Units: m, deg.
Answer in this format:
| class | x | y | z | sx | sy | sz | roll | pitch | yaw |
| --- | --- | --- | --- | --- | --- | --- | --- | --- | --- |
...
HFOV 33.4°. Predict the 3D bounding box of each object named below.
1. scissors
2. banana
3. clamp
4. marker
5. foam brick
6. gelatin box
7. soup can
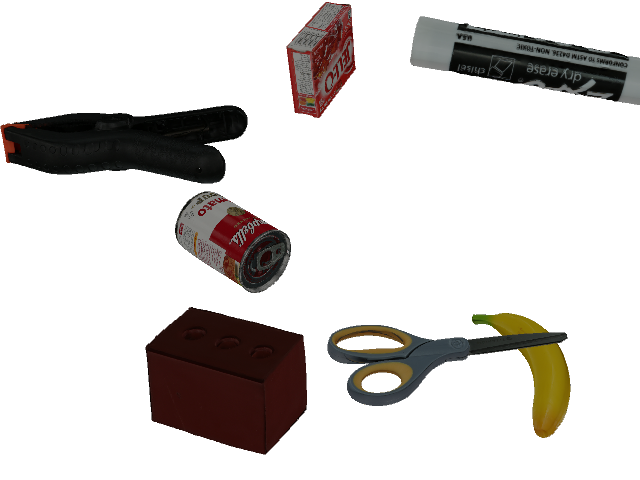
| class | x | y | z | sx | sy | sz | roll | pitch | yaw |
| --- | --- | --- | --- | --- | --- | --- | --- | --- | --- |
| scissors | 0.105 | 0.102 | 0.876 | 0.202 | 0.016 | 0.096 | 3 | 37 | 4 |
| banana | 0.227 | 0.133 | 1.136 | 0.069 | 0.037 | 0.198 | -26 | 34 | 2 |
| clamp | -0.133 | -0.072 | 0.750 | 0.171 | 0.039 | 0.120 | 6 | 18 | 12 |
| marker | 0.094 | -0.064 | 0.400 | 0.121 | 0.020 | 0.020 | 12 | 1 | 7 |
| foam brick | -0.053 | 0.079 | 0.611 | 0.078 | 0.051 | 0.052 | 12 | 27 | 22 |
| gelatin box | 0.003 | -0.171 | 1.003 | 0.030 | 0.073 | 0.089 | 14 | 45 | 22 |
| soup can | -0.088 | 0.000 | 1.069 | 0.102 | 0.068 | 0.068 | 30 | 19 | 35 |
